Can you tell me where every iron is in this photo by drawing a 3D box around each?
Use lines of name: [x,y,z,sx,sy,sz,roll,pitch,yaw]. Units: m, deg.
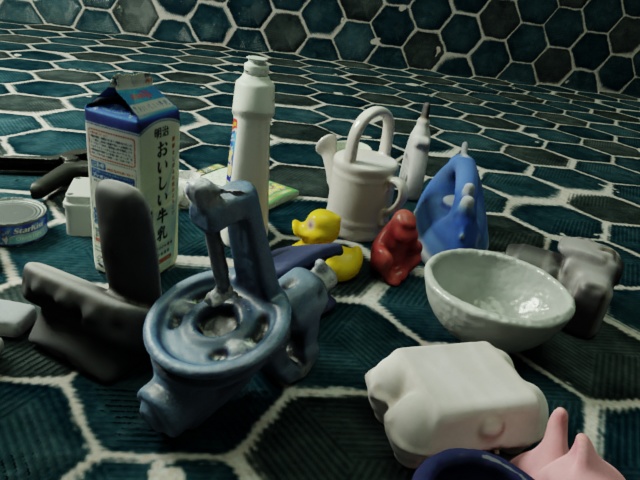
iron: [0.206,-0.048,0.845,0.118,0.141,0.258,10,26,5]

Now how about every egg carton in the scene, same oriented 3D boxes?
egg carton: [0.120,0.144,0.504,0.150,0.069,0.107,-1,27,-19]

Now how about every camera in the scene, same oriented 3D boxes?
camera: [0.310,0.038,0.745,0.136,0.101,0.143,19,28,22]

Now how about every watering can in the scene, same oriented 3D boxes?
watering can: [0.060,-0.106,0.861,0.172,0.194,0.101,18,27,19]

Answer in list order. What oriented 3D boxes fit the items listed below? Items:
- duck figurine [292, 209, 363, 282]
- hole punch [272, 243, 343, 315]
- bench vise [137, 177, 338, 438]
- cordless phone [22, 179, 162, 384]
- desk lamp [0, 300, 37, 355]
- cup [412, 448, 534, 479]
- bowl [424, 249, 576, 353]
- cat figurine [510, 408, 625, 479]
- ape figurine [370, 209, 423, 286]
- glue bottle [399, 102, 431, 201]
duck figurine: [0.007,0.003,0.744,0.104,0.086,0.077,9,26,2]
hole punch: [-0.041,0.037,0.652,0.100,0.091,0.109,26,31,33]
bench vise: [-0.067,0.037,0.496,0.121,0.220,0.208,17,27,18]
cordless phone: [-0.204,0.021,0.527,0.147,0.185,0.094,17,27,18]
desk lamp: [-0.377,-0.009,0.505,0.203,0.213,0.118,8,26,1]
cup: [0.095,0.202,0.346,0.092,0.095,0.117,5,26,-7]
bowl: [0.195,0.079,0.656,0.167,0.075,0.167,7,26,-3]
cat figurine: [0.175,0.175,0.400,0.067,0.118,0.128,11,26,6]
ape figurine: [0.104,0.004,0.764,0.078,0.092,0.076,-2,27,-20]
glue bottle: [0.177,-0.163,1.037,0.037,0.173,0.078,5,26,-6]
